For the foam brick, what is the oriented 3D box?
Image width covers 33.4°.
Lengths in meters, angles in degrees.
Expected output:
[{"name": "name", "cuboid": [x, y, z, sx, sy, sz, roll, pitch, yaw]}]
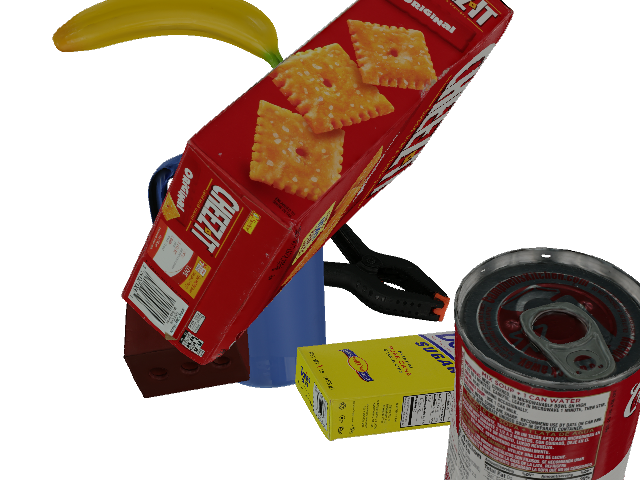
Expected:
[{"name": "foam brick", "cuboid": [-0.091, 0.069, 0.739, 0.078, 0.051, 0.053, -11, -44, 3]}]

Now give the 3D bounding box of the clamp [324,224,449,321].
[{"name": "clamp", "cuboid": [0.044, 0.040, 1.221, 0.210, 0.036, 0.164, 29, 37, 22]}]

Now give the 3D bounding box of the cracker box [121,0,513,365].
[{"name": "cracker box", "cuboid": [-0.001, -0.045, 0.589, 0.213, 0.072, 0.164, -44, -6, -35]}]

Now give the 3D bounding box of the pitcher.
[{"name": "pitcher", "cuboid": [-0.068, 0.018, 1.057, 0.144, 0.243, 0.149, -20, 26, -35]}]

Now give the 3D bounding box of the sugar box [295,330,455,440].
[{"name": "sugar box", "cuboid": [0.075, 0.119, 0.906, 0.176, 0.048, 0.093, -7, 26, -17]}]

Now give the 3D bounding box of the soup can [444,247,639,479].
[{"name": "soup can", "cuboid": [0.080, 0.063, 0.387, 0.068, 0.102, 0.068, -1, 38, 1]}]

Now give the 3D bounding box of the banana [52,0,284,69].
[{"name": "banana", "cuboid": [-0.121, -0.180, 0.893, 0.198, 0.069, 0.037, 6, -34, -1]}]
